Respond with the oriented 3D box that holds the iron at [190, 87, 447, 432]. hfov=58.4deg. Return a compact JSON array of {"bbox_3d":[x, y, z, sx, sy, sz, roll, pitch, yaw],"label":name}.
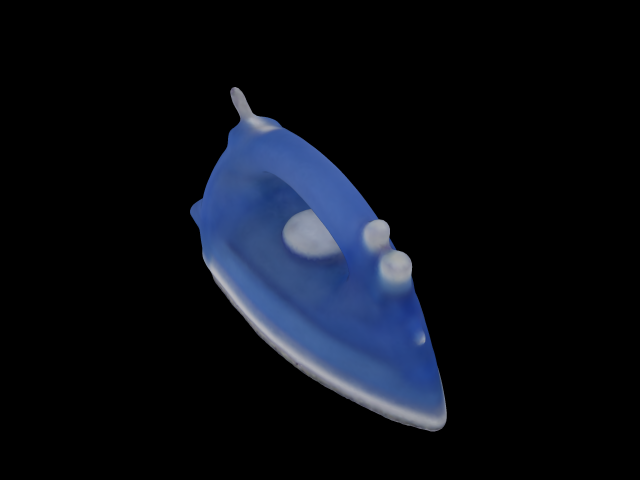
[{"bbox_3d":[0.004,0.001,0.400,0.119,0.141,0.257,-27,49,-26],"label":"iron"}]
